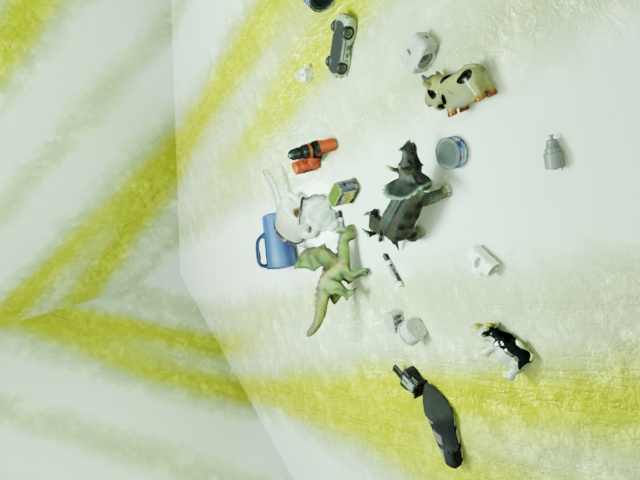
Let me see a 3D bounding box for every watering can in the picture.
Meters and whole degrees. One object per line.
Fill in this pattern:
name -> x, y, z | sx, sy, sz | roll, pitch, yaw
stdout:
watering can -> -0.136, -0.119, 2.114 | 0.351, 0.105, 0.219 | 46, 139, 20

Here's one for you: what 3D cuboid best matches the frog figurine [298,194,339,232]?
frog figurine -> 0.006, -0.097, 1.931 | 0.160, 0.123, 0.137 | 17, 97, 12

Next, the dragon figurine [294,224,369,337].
dragon figurine -> 0.012, 0.122, 1.804 | 0.241, 0.412, 0.122 | 40, 173, -17
